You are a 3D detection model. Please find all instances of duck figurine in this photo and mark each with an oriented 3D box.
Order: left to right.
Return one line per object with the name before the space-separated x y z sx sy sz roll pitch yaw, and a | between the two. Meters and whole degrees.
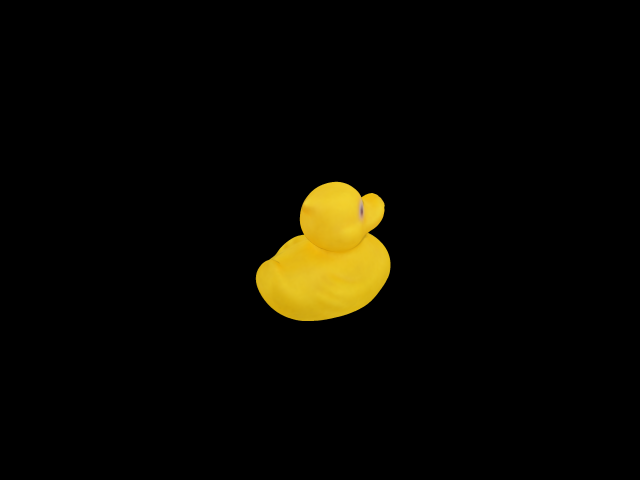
duck figurine | 0.004 0.001 0.400 0.105 0.086 0.077 -21 45 -23
